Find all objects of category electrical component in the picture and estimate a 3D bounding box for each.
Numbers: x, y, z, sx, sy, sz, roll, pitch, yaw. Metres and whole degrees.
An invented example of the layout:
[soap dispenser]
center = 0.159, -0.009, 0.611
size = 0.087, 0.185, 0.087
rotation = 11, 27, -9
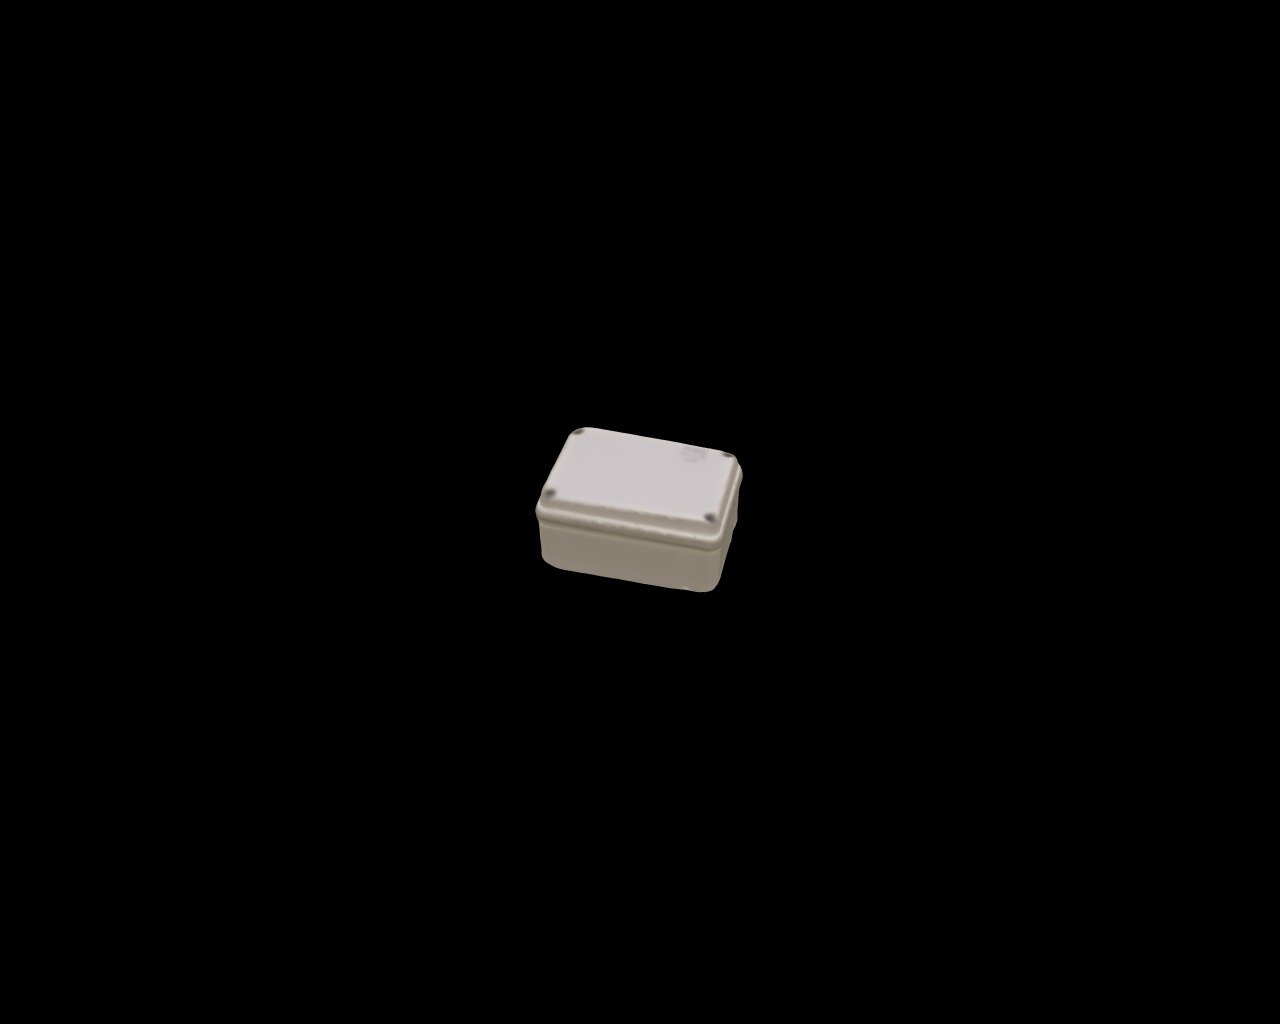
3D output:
[electrical component]
center = 0.001, -0.003, 0.650
size = 0.113, 0.057, 0.078
rotation = 10, 43, 11
